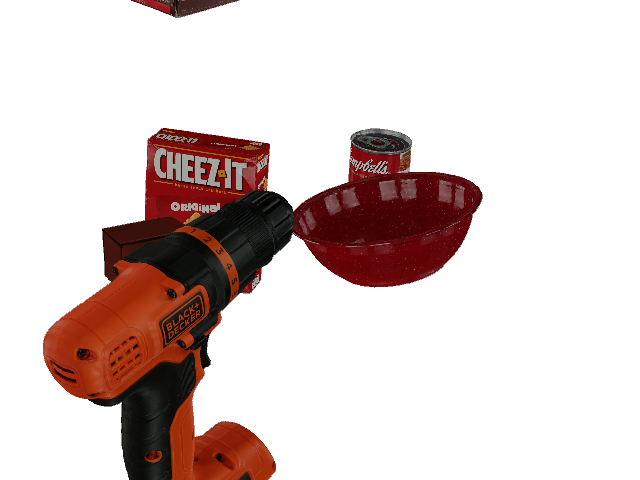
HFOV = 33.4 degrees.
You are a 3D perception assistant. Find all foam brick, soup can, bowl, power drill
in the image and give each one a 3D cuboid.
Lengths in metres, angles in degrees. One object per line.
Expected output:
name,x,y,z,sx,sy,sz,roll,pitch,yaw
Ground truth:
foam brick,-0.171,0.012,1.060,0.078,0.051,0.053,-12,23,-29
soup can,0.064,-0.066,1.191,0.068,0.102,0.068,3,28,-2
bowl,0.058,-0.005,0.891,0.162,0.055,0.162,-10,21,4
power drill,-0.073,0.079,0.635,0.057,0.188,0.184,18,39,34

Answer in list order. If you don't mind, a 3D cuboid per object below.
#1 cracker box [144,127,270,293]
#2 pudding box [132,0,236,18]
cracker box,-0.164,-0.040,1.522,0.164,0.214,0.072,9,23,10
pudding box,-0.113,-0.213,0.837,0.090,0.039,0.113,25,30,22
